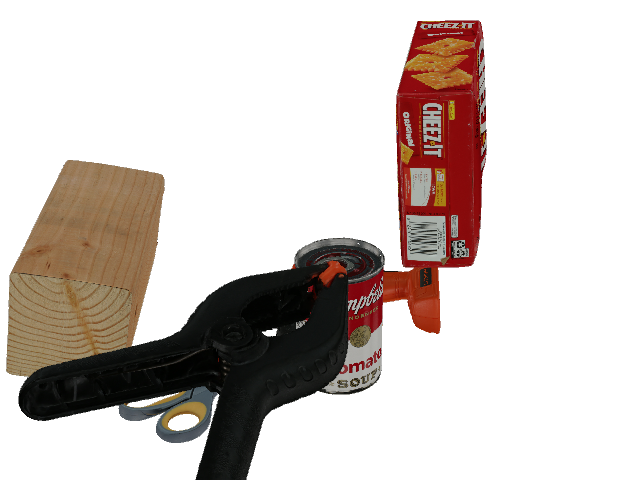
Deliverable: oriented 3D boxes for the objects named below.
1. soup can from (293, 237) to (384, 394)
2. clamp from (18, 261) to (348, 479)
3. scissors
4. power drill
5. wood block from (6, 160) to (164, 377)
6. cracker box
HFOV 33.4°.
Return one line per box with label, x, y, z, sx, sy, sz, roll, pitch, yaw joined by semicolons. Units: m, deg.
soup can;0.014;0.058;0.819;0.068;0.102;0.068;-1;27;0
clamp;-0.037;0.064;0.493;0.171;0.039;0.120;-29;51;-32
scissors;-0.094;0.147;1.033;0.201;0.016;0.096;-11;32;-28
power drill;0.045;0.072;1.238;0.188;0.057;0.184;0;27;6
wood block;-0.187;0.020;0.876;0.090;0.091;0.206;9;27;-6
cracker box;0.115;-0.095;0.981;0.072;0.164;0.213;1;27;11
